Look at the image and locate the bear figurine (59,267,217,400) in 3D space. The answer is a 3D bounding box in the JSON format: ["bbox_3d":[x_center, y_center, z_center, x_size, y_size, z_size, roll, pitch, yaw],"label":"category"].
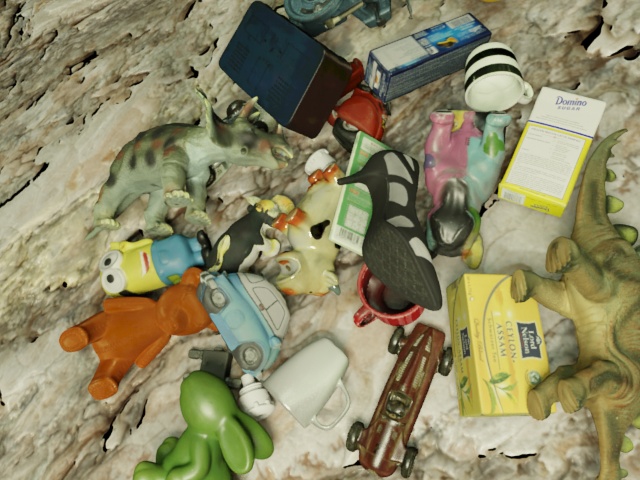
[{"bbox_3d":[-0.243,0.129,0.777,0.196,0.132,0.120,-19,105,11],"label":"bear figurine"}]

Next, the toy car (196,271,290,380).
[{"bbox_3d":[-0.097,0.102,0.742,0.103,0.109,0.161,-30,99,-16],"label":"toy car"}]

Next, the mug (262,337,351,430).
[{"bbox_3d":[-0.004,0.189,0.714,0.110,0.080,0.107,35,73,29],"label":"mug"}]

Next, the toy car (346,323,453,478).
[{"bbox_3d":[0.107,0.203,0.695,0.089,0.053,0.202,21,77,24],"label":"toy car"}]

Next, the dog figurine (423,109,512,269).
[{"bbox_3d":[0.197,-0.073,0.758,0.109,0.191,0.219,9,106,14],"label":"dog figurine"}]

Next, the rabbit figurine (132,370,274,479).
[{"bbox_3d":[-0.147,0.256,0.680,0.159,0.121,0.170,11,92,18],"label":"rabbit figurine"}]

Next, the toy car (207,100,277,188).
[{"bbox_3d":[-0.164,-0.159,0.904,0.202,0.056,0.073,-41,71,-2],"label":"toy car"}]

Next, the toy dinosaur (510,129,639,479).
[{"bbox_3d":[0.336,0.064,0.635,0.198,0.105,0.471,9,74,-16],"label":"toy dinosaur"}]

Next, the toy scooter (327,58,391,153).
[{"bbox_3d":[0.049,-0.225,0.865,0.184,0.075,0.135,39,83,29],"label":"toy scooter"}]

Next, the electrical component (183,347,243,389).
[{"bbox_3d":[-0.153,0.189,0.783,0.094,0.021,0.063,3,70,16],"label":"electrical component"}]

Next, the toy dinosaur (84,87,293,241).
[{"bbox_3d":[-0.245,-0.113,0.831,0.405,0.131,0.192,-8,68,30],"label":"toy dinosaur"}]

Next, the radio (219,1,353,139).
[{"bbox_3d":[-0.059,-0.274,0.852,0.230,0.073,0.131,47,112,34],"label":"radio"}]

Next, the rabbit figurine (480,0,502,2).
[{"bbox_3d":[0.272,-0.464,0.876,0.163,0.121,0.173,1,70,20],"label":"rabbit figurine"}]

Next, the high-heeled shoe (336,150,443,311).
[{"bbox_3d":[0.122,-0.021,0.702,0.145,0.086,0.249,-13,59,-32],"label":"high-heeled shoe"}]

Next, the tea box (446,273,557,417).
[{"bbox_3d":[0.220,0.131,0.669,0.098,0.068,0.169,1,68,-10],"label":"tea box"}]

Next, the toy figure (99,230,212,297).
[{"bbox_3d":[-0.253,0.042,0.836,0.180,0.089,0.082,-17,48,-2],"label":"toy figure"}]

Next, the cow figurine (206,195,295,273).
[{"bbox_3d":[-0.106,-0.009,0.807,0.068,0.098,0.167,25,77,28],"label":"cow figurine"}]

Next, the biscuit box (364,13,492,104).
[{"bbox_3d":[0.168,-0.283,0.832,0.203,0.062,0.059,-26,65,-19],"label":"biscuit box"}]

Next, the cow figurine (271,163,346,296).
[{"bbox_3d":[-0.002,-0.002,0.777,0.127,0.085,0.195,42,62,-16],"label":"cow figurine"}]

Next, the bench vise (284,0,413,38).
[{"bbox_3d":[0.020,-0.424,0.871,0.224,0.240,0.129,-6,71,29],"label":"bench vise"}]
